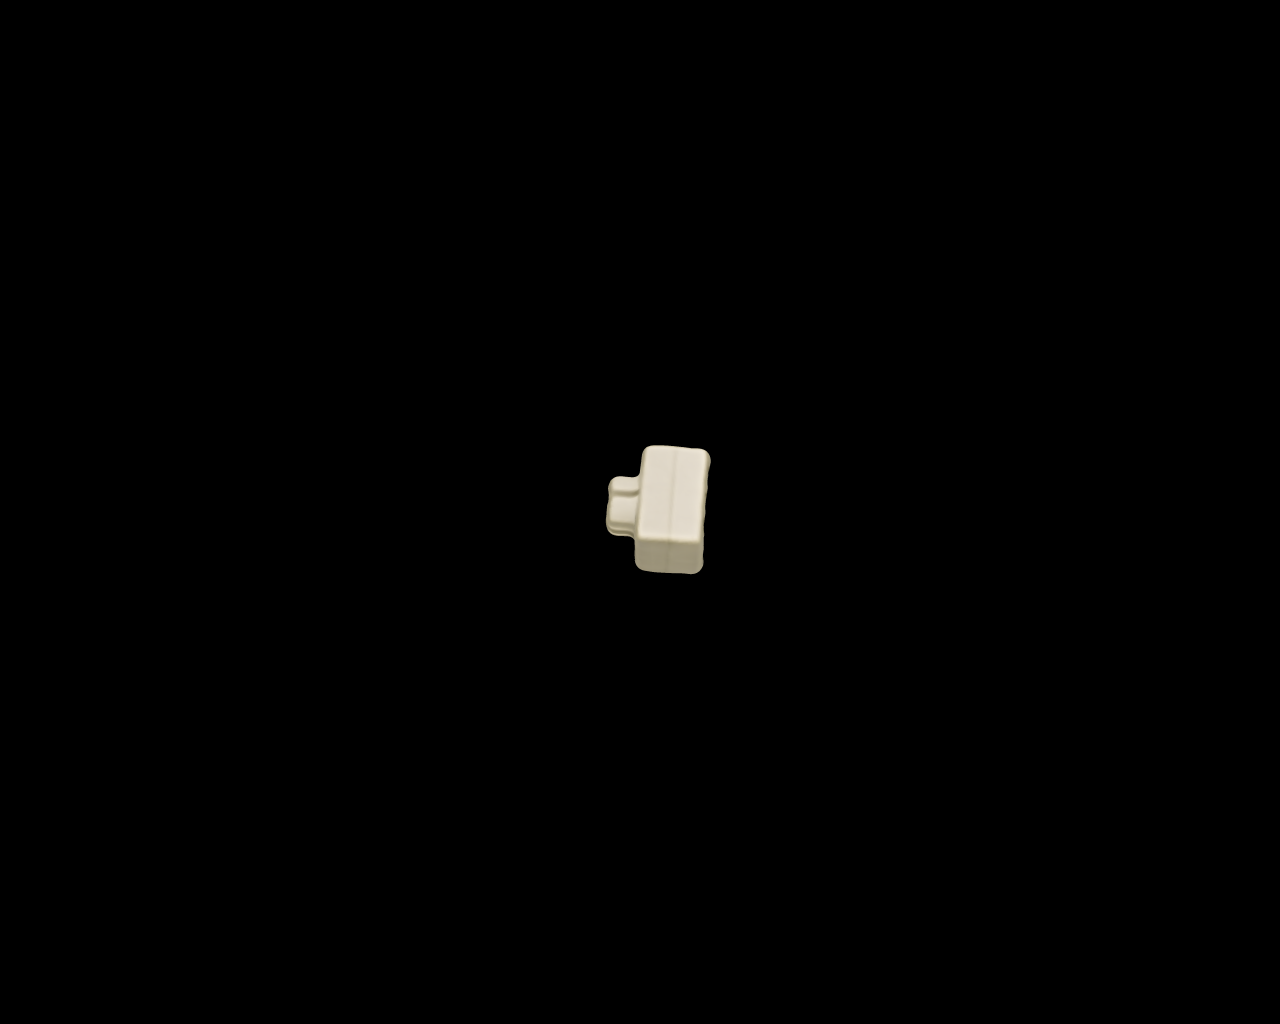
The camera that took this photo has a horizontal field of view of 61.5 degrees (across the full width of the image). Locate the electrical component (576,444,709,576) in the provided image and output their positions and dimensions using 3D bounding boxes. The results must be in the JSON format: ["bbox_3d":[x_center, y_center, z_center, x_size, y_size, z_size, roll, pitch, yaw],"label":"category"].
[{"bbox_3d":[0.001,-0.003,0.650,0.077,0.066,0.047,4,-28,2],"label":"electrical component"}]
